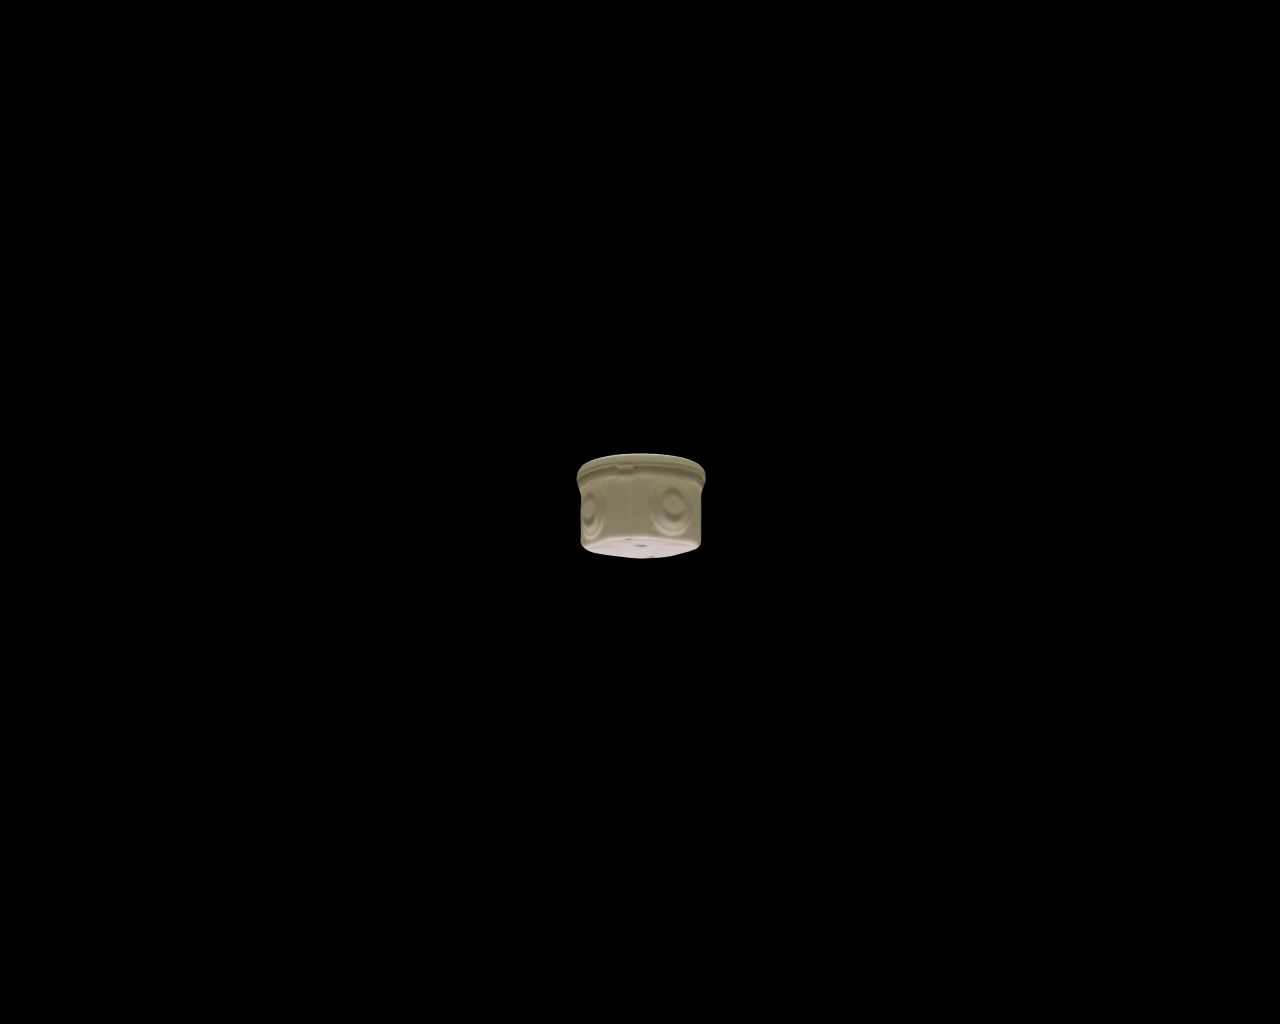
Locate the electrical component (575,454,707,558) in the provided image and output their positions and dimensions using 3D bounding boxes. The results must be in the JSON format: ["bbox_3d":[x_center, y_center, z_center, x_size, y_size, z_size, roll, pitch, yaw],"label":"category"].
[{"bbox_3d":[0.001,-0.003,0.650,0.080,0.051,0.080,0,-12,0],"label":"electrical component"}]
